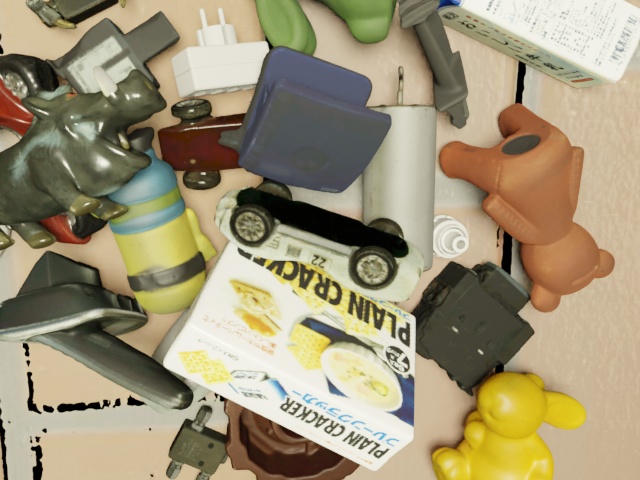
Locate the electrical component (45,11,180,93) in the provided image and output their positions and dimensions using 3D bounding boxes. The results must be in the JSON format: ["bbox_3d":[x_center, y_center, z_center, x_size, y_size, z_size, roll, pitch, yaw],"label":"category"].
[{"bbox_3d":[-0.191,-0.172,0.518,0.119,0.048,0.074,-38,103,0],"label":"electrical component"}]

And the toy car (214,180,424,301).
[{"bbox_3d":[-0.001,-0.002,0.505,0.202,0.073,0.056,19,121,5],"label":"toy car"}]

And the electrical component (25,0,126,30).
[{"bbox_3d":[-0.225,-0.240,0.503,0.102,0.045,0.078,-22,104,-3],"label":"electrical component"}]

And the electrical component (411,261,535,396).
[{"bbox_3d":[0.170,0.091,0.610,0.115,0.058,0.134,39,93,-14],"label":"electrical component"}]

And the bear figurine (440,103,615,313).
[{"bbox_3d":[0.232,-0.030,0.582,0.120,0.132,0.195,-34,121,-2],"label":"bear figurine"}]

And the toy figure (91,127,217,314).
[{"bbox_3d":[-0.165,-0.013,0.518,0.082,0.089,0.179,-2,118,17],"label":"toy figure"}]

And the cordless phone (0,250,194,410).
[{"bbox_3d":[-0.186,0.097,0.503,0.184,0.146,0.088,29,80,7],"label":"cordless phone"}]

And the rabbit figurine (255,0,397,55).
[{"bbox_3d":[-0.009,-0.254,0.513,0.170,0.121,0.159,12,106,9],"label":"rabbit figurine"}]

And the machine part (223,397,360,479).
[{"bbox_3d":[-0.024,0.193,0.603,0.179,0.056,0.179,-2,101,-8],"label":"machine part"}]

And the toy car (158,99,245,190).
[{"bbox_3d":[-0.058,-0.104,0.546,0.202,0.053,0.089,-7,121,-5],"label":"toy car"}]

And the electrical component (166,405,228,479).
[{"bbox_3d":[-0.135,0.236,0.612,0.063,0.021,0.094,27,95,-12],"label":"electrical component"}]

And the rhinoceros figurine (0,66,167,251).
[{"bbox_3d":[-0.207,-0.065,0.438,0.190,0.073,0.112,-29,85,9],"label":"rhinoceros figurine"}]

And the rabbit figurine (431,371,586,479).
[{"bbox_3d":[0.217,0.213,0.592,0.162,0.122,0.173,-24,121,-22],"label":"rabbit figurine"}]

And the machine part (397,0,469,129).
[{"bbox_3d":[0.117,-0.178,0.523,0.039,0.084,0.138,-10,138,29],"label":"machine part"}]

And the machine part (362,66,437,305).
[{"bbox_3d":[0.082,-0.054,0.562,0.079,0.079,0.243,-3,99,-7],"label":"machine part"}]

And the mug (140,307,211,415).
[{"bbox_3d":[-0.138,0.137,0.556,0.080,0.110,0.107,38,107,-20],"label":"mug"}]

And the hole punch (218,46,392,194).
[{"bbox_3d":[-0.009,-0.095,0.481,0.142,0.092,0.115,11,120,-21],"label":"hole punch"}]

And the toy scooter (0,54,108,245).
[{"bbox_3d":[-0.288,-0.073,0.509,0.135,0.075,0.183,-12,110,10],"label":"toy scooter"}]
